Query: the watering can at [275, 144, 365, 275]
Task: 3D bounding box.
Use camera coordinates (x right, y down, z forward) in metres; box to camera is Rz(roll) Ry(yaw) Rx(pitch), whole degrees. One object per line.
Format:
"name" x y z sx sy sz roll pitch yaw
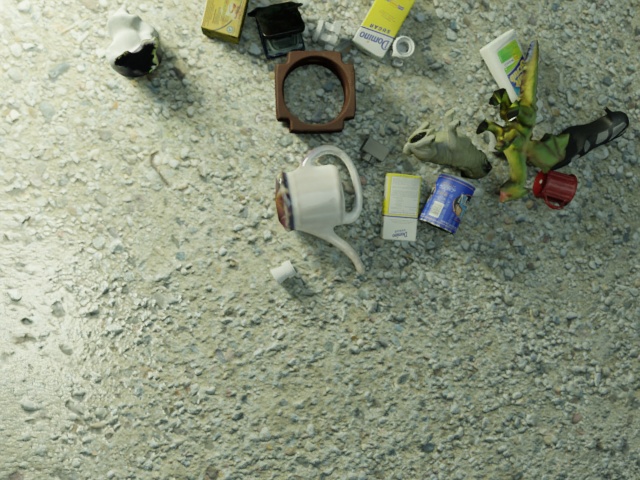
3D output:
"watering can" 0.004 -0.066 1.317 0.224 0.104 0.346 -9 94 -6

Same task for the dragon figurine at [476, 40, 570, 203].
"dragon figurine" 0.558 -0.290 1.354 0.241 0.123 0.411 28 89 -23

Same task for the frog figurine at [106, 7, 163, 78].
"frog figurine" -0.461 -0.476 1.248 0.137 0.121 0.162 -42 62 5
